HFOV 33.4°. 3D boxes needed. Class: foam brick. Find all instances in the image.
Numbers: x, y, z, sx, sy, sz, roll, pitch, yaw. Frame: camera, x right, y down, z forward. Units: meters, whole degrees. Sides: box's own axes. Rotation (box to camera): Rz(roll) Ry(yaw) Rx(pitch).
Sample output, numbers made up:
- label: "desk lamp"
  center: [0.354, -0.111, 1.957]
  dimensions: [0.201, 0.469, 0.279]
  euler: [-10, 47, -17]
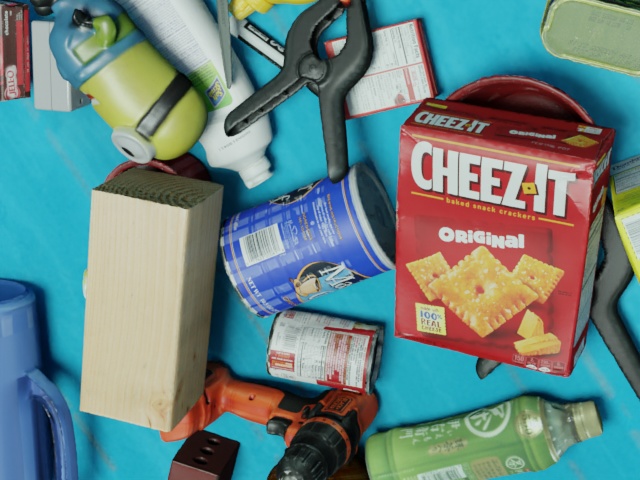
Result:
- label: "foam brick"
  center: [-0.120, 0.237, 1.091]
  dimensions: [0.053, 0.078, 0.051]
  euler: [16, 108, 6]

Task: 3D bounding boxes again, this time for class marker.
- label: "marker"
  center: [-0.035, -0.166, 0.982]
  dimensions: [0.121, 0.020, 0.020]
  euler: [37, 111, 1]

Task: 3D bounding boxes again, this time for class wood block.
- label: "wood block"
  center: [-0.149, 0.051, 0.946]
  dimensions: [0.091, 0.090, 0.206]
  euler: [11, 109, 12]

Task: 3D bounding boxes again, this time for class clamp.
- label: "clamp"
  center: [-0.013, -0.144, 0.935]
  dimensions: [0.120, 0.039, 0.171]
  euler: [16, 89, 9]
- label: "clamp"
  center: [0.224, 0.050, 0.975]
  dimensions: [0.165, 0.036, 0.210]
  euler: [1, 104, 15]

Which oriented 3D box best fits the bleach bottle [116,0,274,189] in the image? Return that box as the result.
- label: "bleach bottle"
  center: [-0.127, -0.156, 0.985]
  dimensions: [0.103, 0.068, 0.251]
  euler: [-28, 100, 21]

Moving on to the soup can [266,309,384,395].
- label: "soup can"
  center: [0.005, 0.107, 1.027]
  dimensions: [0.102, 0.068, 0.068]
  euler: [9, 108, 11]

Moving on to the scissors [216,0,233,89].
- label: "scissors"
  center: [-0.074, -0.240, 0.918]
  dimensions: [0.096, 0.016, 0.202]
  euler: [-16, 90, 40]

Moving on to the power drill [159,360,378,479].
- label: "power drill"
  center: [-0.055, 0.175, 1.011]
  dimensions: [0.188, 0.184, 0.057]
  euler: [10, 107, 20]

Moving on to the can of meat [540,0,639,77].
- label: "can of meat"
  center: [0.234, -0.172, 0.882]
  dimensions: [0.102, 0.083, 0.057]
  euler: [16, 109, 9]

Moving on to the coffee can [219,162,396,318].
- label: "coffee can"
  center: [-0.006, 0.001, 0.980]
  dimensions: [0.140, 0.102, 0.103]
  euler: [-22, 100, 18]

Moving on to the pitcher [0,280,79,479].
- label: "pitcher"
  center: [-0.334, 0.170, 1.097]
  dimensions: [0.149, 0.145, 0.243]
  euler: [-3, 105, -21]

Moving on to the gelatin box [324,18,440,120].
- label: "gelatin box"
  center: [0.056, -0.154, 0.959]
  dimensions: [0.089, 0.030, 0.073]
  euler: [-11, 102, 17]

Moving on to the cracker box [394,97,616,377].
- label: "cracker box"
  center: [0.150, 0.001, 0.905]
  dimensions: [0.164, 0.072, 0.214]
  euler: [13, 124, 22]

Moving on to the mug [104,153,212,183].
- label: "mug"
  center: [-0.145, -0.029, 1.015]
  dimensions: [0.093, 0.081, 0.117]
  euler: [-24, 99, 18]

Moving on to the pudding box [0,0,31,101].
- label: "pudding box"
  center: [-0.322, -0.185, 1.013]
  dimensions: [0.114, 0.039, 0.090]
  euler: [17, 111, 37]

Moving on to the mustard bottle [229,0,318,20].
- label: "mustard bottle"
  center: [-0.010, -0.263, 0.926]
  dimensions: [0.192, 0.058, 0.096]
  euler: [-42, 89, 20]

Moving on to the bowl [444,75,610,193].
- label: "bowl"
  center: [0.175, -0.076, 0.926]
  dimensions: [0.162, 0.055, 0.162]
  euler: [14, 125, 21]

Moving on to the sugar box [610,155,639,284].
- label: "sugar box"
  center: [0.271, -0.008, 0.872]
  dimensions: [0.048, 0.176, 0.093]
  euler: [-21, 99, 16]
